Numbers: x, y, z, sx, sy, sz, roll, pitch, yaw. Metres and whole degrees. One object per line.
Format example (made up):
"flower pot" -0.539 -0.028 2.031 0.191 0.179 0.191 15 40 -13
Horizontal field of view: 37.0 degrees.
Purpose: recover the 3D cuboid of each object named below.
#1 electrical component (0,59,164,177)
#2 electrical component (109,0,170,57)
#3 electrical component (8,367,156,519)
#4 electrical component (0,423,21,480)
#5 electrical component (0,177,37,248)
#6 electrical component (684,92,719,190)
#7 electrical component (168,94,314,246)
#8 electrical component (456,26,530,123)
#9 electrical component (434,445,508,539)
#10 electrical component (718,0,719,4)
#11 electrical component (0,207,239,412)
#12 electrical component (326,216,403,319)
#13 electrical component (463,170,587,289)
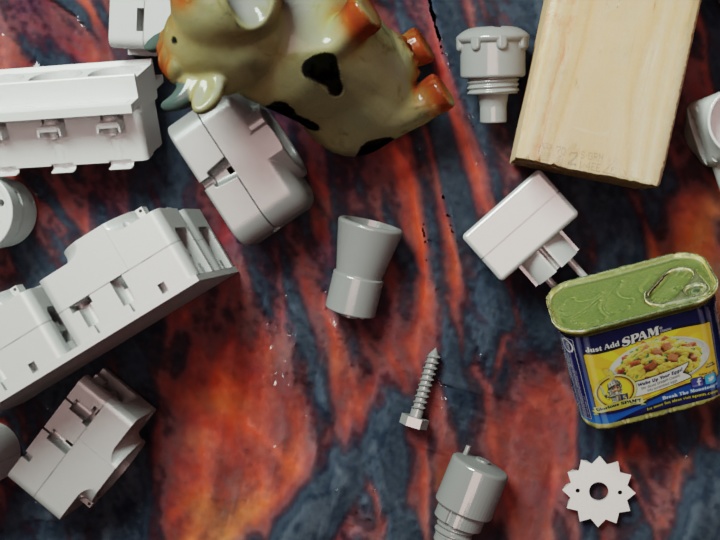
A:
"electrical component" -0.200 -0.102 0.725 0.121 0.078 0.063 -3 114 7
"electrical component" -0.132 -0.191 0.724 0.056 0.050 0.089 3 93 7
"electrical component" -0.188 0.122 0.746 0.056 0.050 0.089 39 97 4
"electrical component" -0.272 0.133 0.740 0.043 0.081 0.043 0 93 7
"electrical component" -0.258 -0.040 0.747 0.055 0.047 0.055 0 93 7
"electrical component" 0.238 -0.073 0.673 0.043 0.077 0.079 -18 91 7
"electrical component" -0.075 -0.071 0.721 0.059 0.054 0.095 -33 89 7
"electrical component" 0.087 -0.128 0.705 0.048 0.048 0.062 -1 100 7
"electrical component" 0.070 0.159 0.722 0.040 0.040 0.078 22 95 5
"electrical component" 0.264 -0.206 0.672 0.054 0.059 0.095 20 95 5
"electrical component" -0.185 0.025 0.713 0.186 0.105 0.060 -31 89 7
"electrical component" 0.000 0.000 0.723 0.044 0.044 0.065 14 99 6
"electrical component" 0.117 -0.015 0.705 0.066 0.047 0.076 -42 88 7
